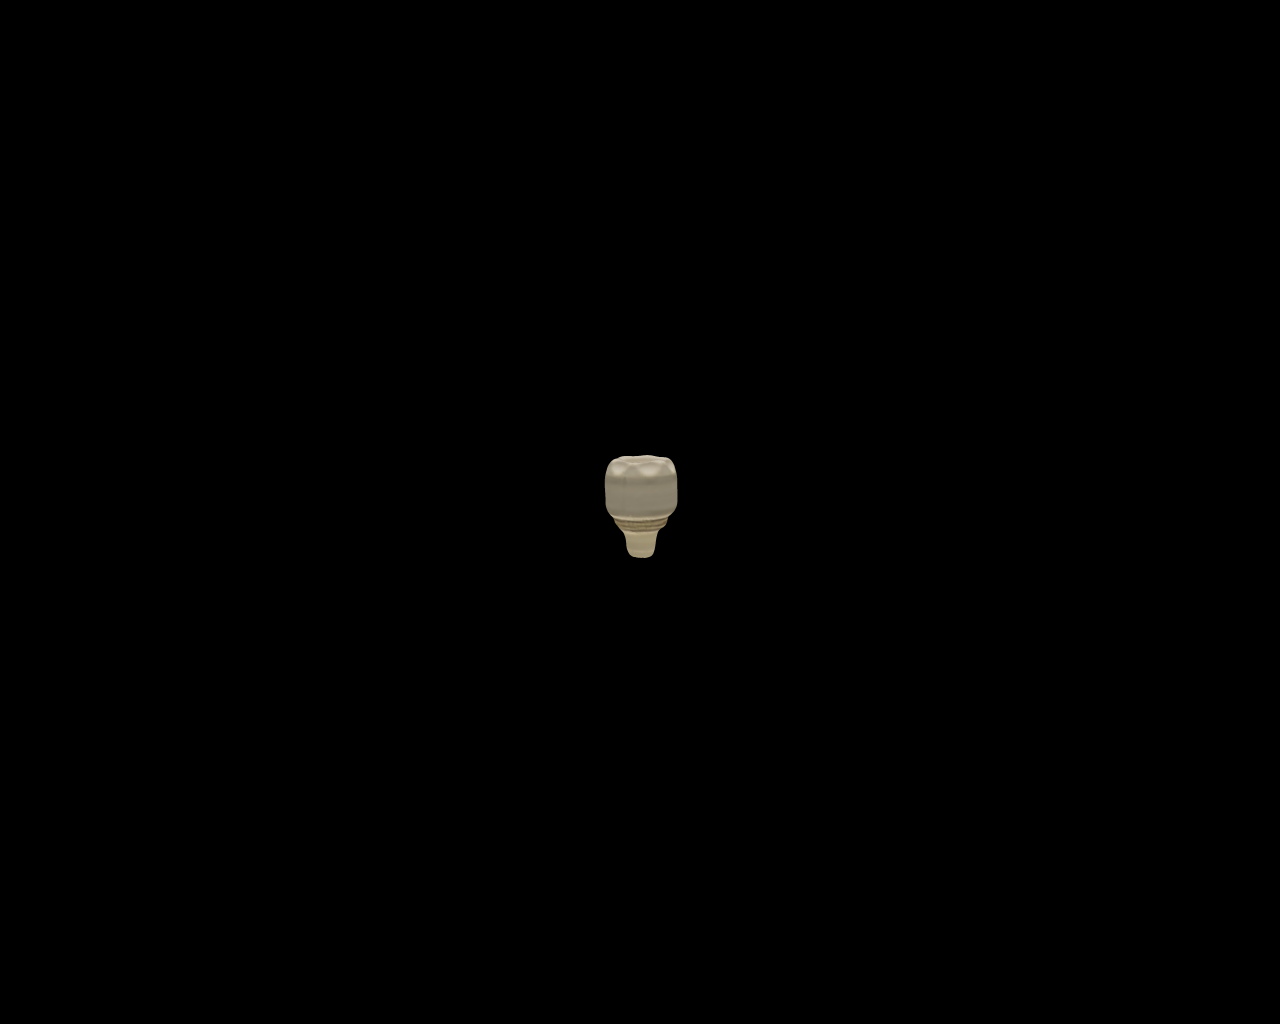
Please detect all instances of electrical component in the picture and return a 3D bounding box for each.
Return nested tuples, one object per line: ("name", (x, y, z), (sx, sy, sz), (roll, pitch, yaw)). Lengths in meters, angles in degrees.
("electrical component", (0.001, -0.003, 0.650), (0.043, 0.062, 0.043), (0, 10, 0))
